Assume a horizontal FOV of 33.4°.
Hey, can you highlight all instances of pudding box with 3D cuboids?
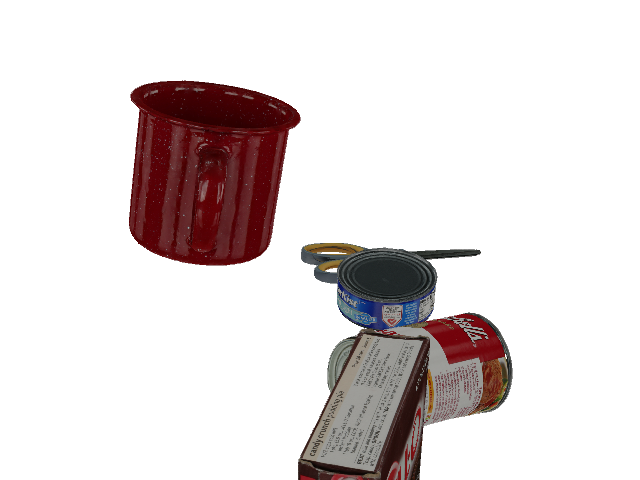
[{"bbox_3d":[0.020,0.105,0.478,0.039,0.090,0.113,8,27,11],"label":"pudding box"}]

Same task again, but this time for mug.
[{"bbox_3d":[-0.061,-0.033,0.585,0.093,0.081,0.117,6,22,-11],"label":"mug"}]

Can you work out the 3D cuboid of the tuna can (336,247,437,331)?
[{"bbox_3d":[0.056,0.042,0.916,0.086,0.034,0.086,1,30,-1],"label":"tuna can"}]

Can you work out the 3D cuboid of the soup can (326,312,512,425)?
[{"bbox_3d":[0.064,0.088,0.690,0.102,0.068,0.069,-7,4,-34],"label":"soup can"}]

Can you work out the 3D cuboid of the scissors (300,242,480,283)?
[{"bbox_3d":[0.077,0.025,1.177,0.202,0.016,0.096,3,24,6],"label":"scissors"}]
